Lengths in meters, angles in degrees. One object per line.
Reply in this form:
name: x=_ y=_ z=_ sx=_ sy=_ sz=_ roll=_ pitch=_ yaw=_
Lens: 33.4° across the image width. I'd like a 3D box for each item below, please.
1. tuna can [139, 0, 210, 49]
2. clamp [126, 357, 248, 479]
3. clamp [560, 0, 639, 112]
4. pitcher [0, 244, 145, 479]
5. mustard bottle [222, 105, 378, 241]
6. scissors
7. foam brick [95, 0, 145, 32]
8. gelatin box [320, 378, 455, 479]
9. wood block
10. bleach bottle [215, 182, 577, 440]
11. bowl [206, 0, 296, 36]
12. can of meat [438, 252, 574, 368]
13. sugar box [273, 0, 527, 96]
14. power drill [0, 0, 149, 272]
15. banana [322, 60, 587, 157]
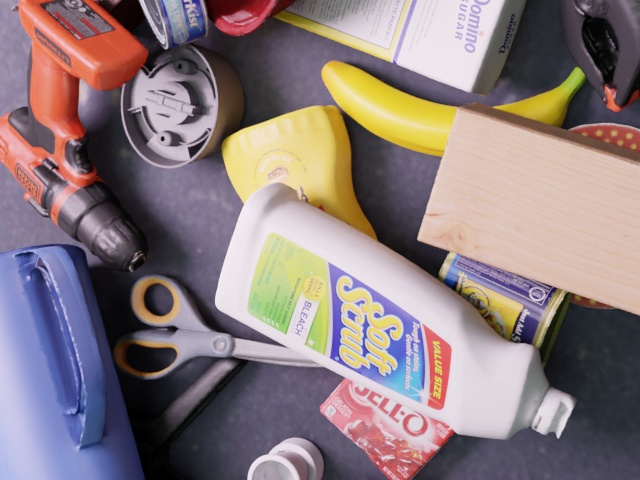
tuna can: x=-0.112 y=-0.184 z=0.778 sx=0.033 sy=0.086 sz=0.086 roll=-23 pitch=87 yaw=-12
clamp: x=-0.137 y=0.194 z=0.894 sx=0.210 sy=0.036 sz=0.164 roll=-15 pitch=85 yaw=22
clamp: x=0.179 y=-0.171 z=0.704 sx=0.120 sy=0.039 sz=0.171 roll=39 pitch=148 yaw=52
pitcher: x=-0.212 y=0.129 z=0.839 sx=0.145 sy=0.149 sz=0.243 roll=-23 pitch=77 yaw=4
mustard bottle: x=-0.006 y=0.001 z=0.810 sx=0.096 sy=0.058 sz=0.191 roll=-16 pitch=90 yaw=24
scissors: x=-0.083 y=0.066 z=0.855 sx=0.202 sy=0.016 sz=0.096 roll=-11 pitch=76 yaw=26
foam brick: x=-0.160 y=-0.207 z=0.852 sx=0.078 sy=0.051 sz=0.053 roll=-39 pitch=80 yaw=20
gelatin box: x=0.055 y=0.132 z=0.815 sx=0.089 sy=0.030 sz=0.073 roll=43 pitch=109 yaw=12
wood block: x=0.179 y=-0.014 z=0.686 sx=0.206 sy=0.090 sz=0.091 roll=19 pitch=104 yaw=12
bleach bottle: x=0.055 y=0.057 z=0.723 sx=0.251 sy=0.068 sz=0.103 roll=26 pitch=113 yaw=16
bowl: x=-0.037 y=-0.224 z=0.740 sx=0.162 sy=0.055 sz=0.162 roll=20 pitch=113 yaw=56
can of meat: x=0.123 y=0.056 z=0.754 sx=0.084 sy=0.057 sz=0.102 roll=25 pitch=126 yaw=19
sugar box: x=0.056 y=-0.175 z=0.760 sx=0.176 sy=0.048 sz=0.093 roll=27 pitch=106 yaw=25
power drill: x=-0.188 y=-0.085 z=0.834 sx=0.184 sy=0.057 sz=0.188 roll=41 pitch=134 yaw=20
banana: x=0.091 y=-0.093 z=0.775 sx=0.198 sy=0.037 sz=0.069 roll=6 pitch=69 yaw=18
